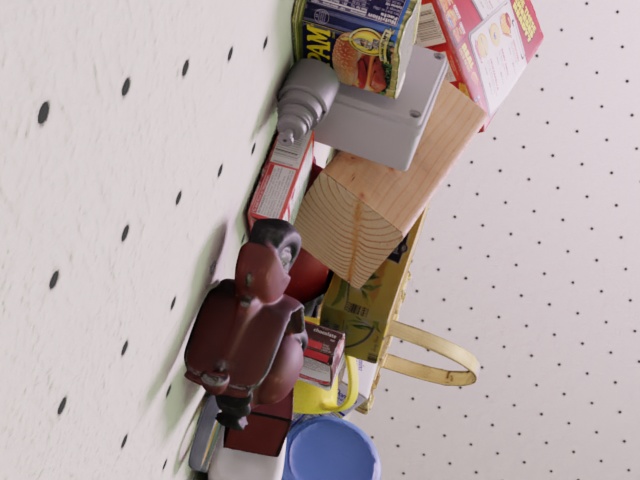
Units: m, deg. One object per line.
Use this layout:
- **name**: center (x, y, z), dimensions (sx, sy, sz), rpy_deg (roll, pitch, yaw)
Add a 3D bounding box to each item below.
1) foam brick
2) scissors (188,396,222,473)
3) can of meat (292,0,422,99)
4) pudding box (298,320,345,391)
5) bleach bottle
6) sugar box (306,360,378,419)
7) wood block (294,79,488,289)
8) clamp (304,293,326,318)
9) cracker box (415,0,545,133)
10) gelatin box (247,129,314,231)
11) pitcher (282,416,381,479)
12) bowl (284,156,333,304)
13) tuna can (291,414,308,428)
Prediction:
- **foam brick**: center (-0.054, 0.145, 0.954), dimensions (0.078, 0.051, 0.053), rpy_deg (-89, -165, -53)
- **scissors**: center (-0.078, 0.109, 0.903), dimensions (0.096, 0.016, 0.202), rpy_deg (-62, 169, -80)
- **can of meat**: center (0.028, -0.158, 0.813), dimensions (0.102, 0.084, 0.057), rpy_deg (89, 20, -68)
- **pudding box**: center (-0.024, 0.104, 1.020), dimensions (0.113, 0.090, 0.039), rpy_deg (90, 21, -69)
- **bleach bottle**: center (-0.083, 0.268, 1.053), dimensions (0.251, 0.068, 0.102), rpy_deg (103, -3, -45)
- **sugar box**: center (-0.001, 0.193, 1.293), dimensions (0.176, 0.048, 0.093), rpy_deg (-48, -167, 36)
- **wood block**: center (0.064, -0.064, 0.982), dimensions (0.205, 0.090, 0.091), rpy_deg (-52, 180, -44)
- **clamp**: center (-0.010, 0.056, 1.216), dimensions (0.164, 0.036, 0.210), rpy_deg (-59, 167, -69)
- **cracker box**: center (0.162, -0.238, 1.177), dimensions (0.213, 0.072, 0.164), rpy_deg (-54, 128, -43)
- **gelatin box**: center (-0.031, -0.040, 0.862), dimensions (0.073, 0.030, 0.089), rpy_deg (92, 17, -69)
- **pitcher**: center (-0.019, 0.281, 1.162), dimensions (0.243, 0.149, 0.145), rpy_deg (110, 2, -52)
- **bowl**: center (-0.007, 0.001, 1.044), dimensions (0.162, 0.055, 0.162), rpy_deg (18, 89, -83)
- **tuna can**: center (-0.029, 0.179, 1.245), dimensions (0.086, 0.033, 0.086), rpy_deg (-49, -168, 14)
